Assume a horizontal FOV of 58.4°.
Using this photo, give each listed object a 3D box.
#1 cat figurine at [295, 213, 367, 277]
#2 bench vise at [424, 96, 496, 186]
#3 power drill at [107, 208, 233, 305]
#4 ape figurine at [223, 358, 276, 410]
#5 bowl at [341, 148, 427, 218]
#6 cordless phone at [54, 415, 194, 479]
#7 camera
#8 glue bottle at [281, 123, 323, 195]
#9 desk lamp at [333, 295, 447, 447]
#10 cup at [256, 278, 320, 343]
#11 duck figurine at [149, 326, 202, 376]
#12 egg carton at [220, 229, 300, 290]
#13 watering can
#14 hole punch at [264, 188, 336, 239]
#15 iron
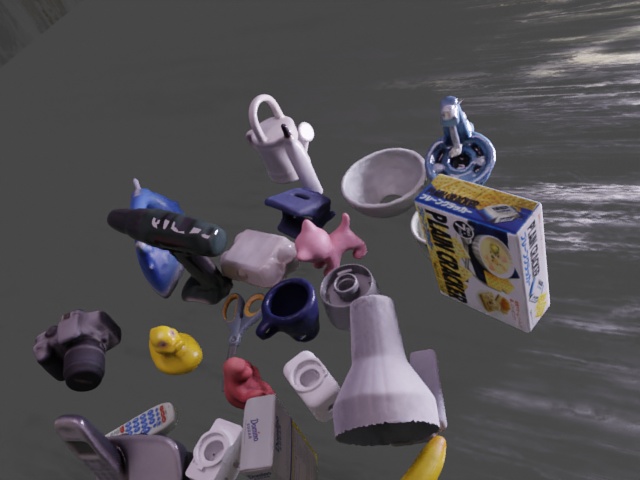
[{"bbox_3d":[0.009,0.004,1.014,0.128,0.118,0.067,-37,43,-12],"label":"cat figurine"},{"bbox_3d":[0.231,-0.176,1.014,0.121,0.220,0.207,-20,42,6],"label":"bench vise"},{"bbox_3d":[-0.256,0.026,1.050,0.228,0.209,0.076,2,49,27],"label":"power drill"},{"bbox_3d":[-0.118,0.215,0.881,0.076,0.092,0.077,-15,43,12],"label":"ape figurine"},{"bbox_3d":[0.129,-0.096,1.090,0.167,0.075,0.167,-13,43,13],"label":"bowl"},{"bbox_3d":[-0.272,0.302,0.796,0.147,0.185,0.094,-9,44,17],"label":"cordless phone"},{"bbox_3d":[-0.447,0.206,1.039,0.143,0.101,0.136,-25,42,0],"label":"camera"},{"bbox_3d":[-0.045,-0.168,1.171,0.037,0.173,0.078,-27,42,-2],"label":"glue bottle"},{"bbox_3d":[0.088,0.183,0.724,0.117,0.214,0.203,-13,43,13],"label":"desk lamp"},{"bbox_3d":[-0.046,0.133,0.927,0.091,0.095,0.118,26,62,41],"label":"cup"},{"bbox_3d":[-0.263,0.180,0.989,0.104,0.086,0.078,12,54,34],"label":"duck figurine"},{"bbox_3d":[-0.114,0.039,1.074,0.149,0.070,0.107,11,53,33],"label":"egg carton"},{"bbox_3d":[-0.090,-0.226,1.236,0.172,0.194,0.101,-9,44,18],"label":"watering can"},{"bbox_3d":[-0.040,-0.066,1.128,0.108,0.091,0.101,22,60,39],"label":"hole punch"},{"bbox_3d":[-0.349,-0.012,1.183,0.118,0.142,0.257,-23,42,3],"label":"iron"}]
